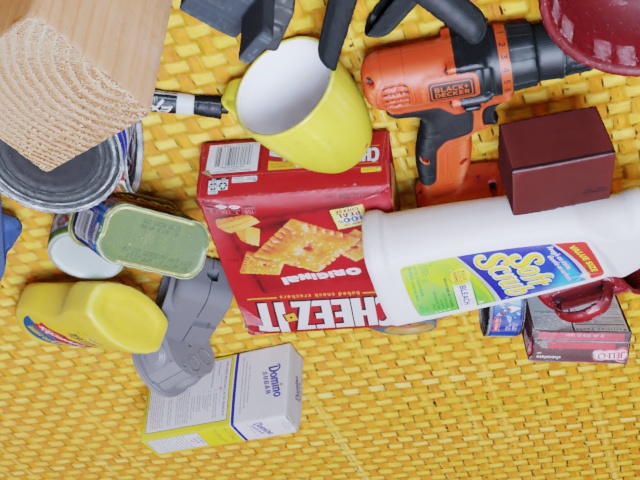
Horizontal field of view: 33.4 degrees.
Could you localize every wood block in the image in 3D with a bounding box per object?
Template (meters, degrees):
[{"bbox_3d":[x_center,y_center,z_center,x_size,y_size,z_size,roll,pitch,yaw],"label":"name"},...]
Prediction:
[{"bbox_3d":[-0.152,-0.158,0.662,0.091,0.206,0.090,-24,134,30],"label":"wood block"}]

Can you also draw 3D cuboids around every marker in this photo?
[{"bbox_3d":[-0.134,-0.113,0.867,0.121,0.020,0.020,6,141,-3],"label":"marker"}]

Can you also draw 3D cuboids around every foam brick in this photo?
[{"bbox_3d":[0.177,-0.059,0.806,0.078,0.051,0.053,-10,140,1],"label":"foam brick"}]

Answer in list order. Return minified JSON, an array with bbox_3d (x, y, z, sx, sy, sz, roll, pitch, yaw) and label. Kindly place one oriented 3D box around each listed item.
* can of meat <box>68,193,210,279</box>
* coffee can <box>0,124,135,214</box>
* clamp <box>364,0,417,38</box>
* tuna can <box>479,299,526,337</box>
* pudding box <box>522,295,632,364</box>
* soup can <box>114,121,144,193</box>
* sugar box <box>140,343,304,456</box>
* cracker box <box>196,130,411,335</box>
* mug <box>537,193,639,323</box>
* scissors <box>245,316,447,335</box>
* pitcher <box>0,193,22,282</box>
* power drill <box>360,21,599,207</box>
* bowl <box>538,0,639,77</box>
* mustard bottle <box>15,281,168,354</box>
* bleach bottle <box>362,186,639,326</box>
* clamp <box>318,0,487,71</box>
[{"bbox_3d":[-0.154,-0.006,0.912,0.101,0.057,0.084,14,-175,-30],"label":"can of meat"},{"bbox_3d":[-0.182,-0.101,0.773,0.103,0.140,0.103,1,129,1],"label":"coffee can"},{"bbox_3d":[0.083,-0.224,0.697,0.210,0.036,0.164,-17,137,28],"label":"clamp"},{"bbox_3d":[0.169,0.047,0.992,0.034,0.086,0.086,1,141,1],"label":"tuna can"},{"bbox_3d":[0.234,0.072,0.996,0.090,0.113,0.039,2,118,3],"label":"pudding box"},{"bbox_3d":[-0.202,-0.074,0.882,0.102,0.068,0.068,2,142,2],"label":"soup can"},{"bbox_3d":[-0.106,0.176,1.168,0.176,0.093,0.048,-11,140,18],"label":"sugar box"},{"bbox_3d":[-0.006,0.001,0.959,0.164,0.072,0.213,-3,142,9],"label":"cracker box"},{"bbox_3d":[0.231,0.024,0.937,0.082,0.117,0.093,-22,131,36],"label":"mug"},{"bbox_3d":[0.033,0.086,1.081,0.202,0.016,0.096,-9,159,13],"label":"scissors"},{"bbox_3d":[-0.334,-0.053,0.867,0.145,0.149,0.243,20,137,2],"label":"pitcher"},{"bbox_3d":[0.135,-0.091,0.846,0.184,0.057,0.187,-7,139,9],"label":"power drill"},{"bbox_3d":[0.226,-0.187,0.717,0.162,0.055,0.162,2,141,2],"label":"bowl"},{"bbox_3d":[-0.243,0.075,1.052,0.192,0.058,0.096,-2,154,44],"label":"mustard bottle"},{"bbox_3d":[0.166,0.001,0.846,0.251,0.068,0.102,-12,135,12],"label":"bleach bottle"},{"bbox_3d":[0.044,-0.183,0.699,0.120,0.039,0.171,-6,140,9],"label":"clamp"}]
